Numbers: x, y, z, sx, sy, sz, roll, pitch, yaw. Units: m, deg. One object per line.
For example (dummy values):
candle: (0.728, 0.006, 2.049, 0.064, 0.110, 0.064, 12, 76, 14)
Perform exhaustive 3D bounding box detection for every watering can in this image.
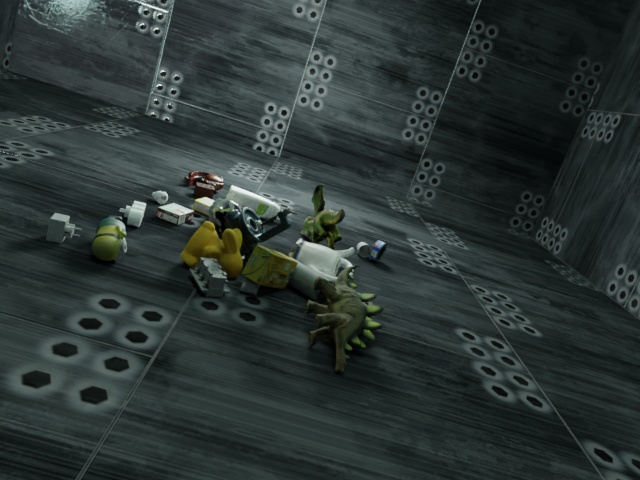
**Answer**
watering can: (0.010, 0.065, 1.757, 0.224, 0.102, 0.352, 20, 18, 4)

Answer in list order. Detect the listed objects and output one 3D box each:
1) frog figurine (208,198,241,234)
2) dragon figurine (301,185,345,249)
frog figurine: (-0.342, -0.089, 1.875, 0.136, 0.123, 0.161, 48, -3, -18)
dragon figurine: (0.006, -0.099, 1.968, 0.122, 0.402, 0.247, -4, 63, -23)
